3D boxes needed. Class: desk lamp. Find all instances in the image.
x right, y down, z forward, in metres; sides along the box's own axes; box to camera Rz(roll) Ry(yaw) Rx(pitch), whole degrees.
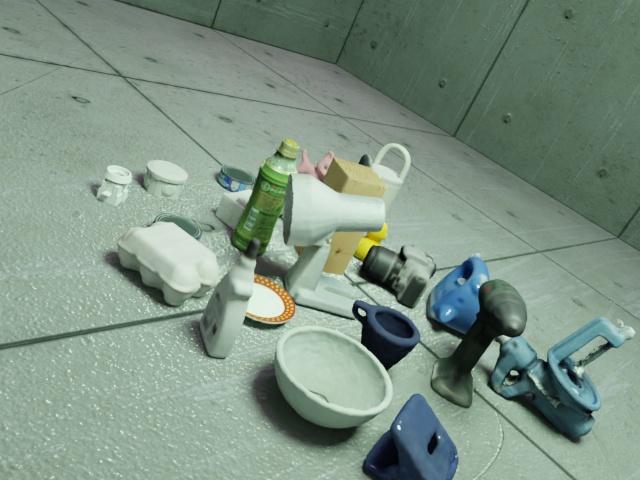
[{"bbox_3d":[0.009,0.004,0.987,0.204,0.213,0.117,18,25,-18],"label":"desk lamp"}]

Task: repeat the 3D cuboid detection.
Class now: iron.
[{"bbox_3d":[0.304,0.094,1.187,0.118,0.141,0.258,25,24,-1],"label":"iron"}]

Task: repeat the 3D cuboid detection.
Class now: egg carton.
[{"bbox_3d":[-0.228,0.032,0.870,0.150,0.069,0.107,34,25,18],"label":"egg carton"}]

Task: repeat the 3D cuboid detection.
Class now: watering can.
[{"bbox_3d":[0.169,-0.160,1.508,0.101,0.194,0.173,25,24,-1],"label":"watering can"}]

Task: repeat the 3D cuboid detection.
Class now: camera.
[{"bbox_3d":[0.163,0.050,1.187,0.137,0.101,0.143,26,24,0],"label":"camera"}]

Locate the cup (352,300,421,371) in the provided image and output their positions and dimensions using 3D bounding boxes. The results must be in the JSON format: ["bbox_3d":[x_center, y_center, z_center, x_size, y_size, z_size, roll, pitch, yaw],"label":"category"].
[{"bbox_3d":[0.086,0.157,0.895,0.117,0.095,0.092,34,25,19],"label":"cup"}]

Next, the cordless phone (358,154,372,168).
[{"bbox_3d":[0.078,-0.128,1.363,0.094,0.185,0.147,16,25,-21],"label":"cordless phone"}]

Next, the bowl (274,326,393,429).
[{"bbox_3d":[0.008,0.194,0.766,0.167,0.074,0.167,22,24,-10],"label":"bowl"}]

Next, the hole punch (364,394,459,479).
[{"bbox_3d":[0.127,0.263,0.723,0.101,0.091,0.109,33,25,17],"label":"hole punch"}]

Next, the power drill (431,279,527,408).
[{"bbox_3d":[0.262,0.161,0.923,0.075,0.208,0.230,28,24,5],"label":"power drill"}]

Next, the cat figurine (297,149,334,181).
[{"bbox_3d":[-0.001,-0.187,1.490,0.127,0.117,0.067,31,24,11],"label":"cat figurine"}]

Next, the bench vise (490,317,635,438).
[{"bbox_3d":[0.402,0.203,0.961,0.207,0.219,0.121,27,24,3],"label":"bench vise"}]

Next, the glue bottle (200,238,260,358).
[{"bbox_3d":[-0.115,0.072,0.772,0.037,0.173,0.078,11,27,-30],"label":"glue bottle"}]

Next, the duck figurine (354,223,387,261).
[{"bbox_3d":[0.116,-0.004,1.269,0.077,0.086,0.105,31,24,12],"label":"duck figurine"}]
